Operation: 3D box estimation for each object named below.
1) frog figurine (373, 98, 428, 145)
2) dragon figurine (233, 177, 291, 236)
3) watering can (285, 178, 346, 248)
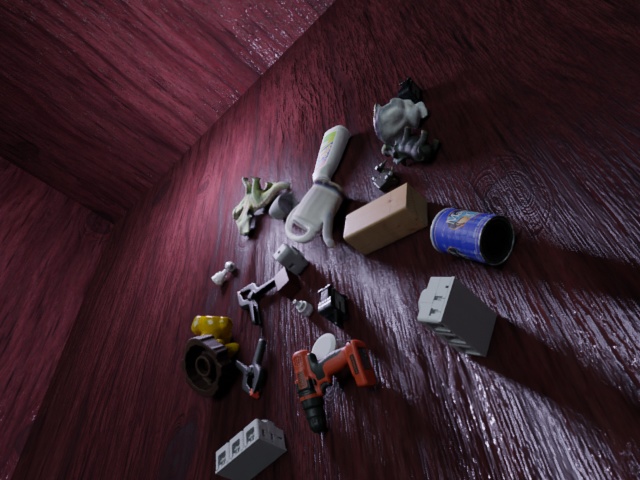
[{"bbox_3d":[0.245,-0.361,1.558,0.159,0.136,0.124,-4,8,16],"label":"frog figurine"},{"bbox_3d":[-0.248,-0.127,2.024,0.411,0.121,0.243,13,84,61],"label":"dragon figurine"},{"bbox_3d":[0.005,-0.080,1.585,0.226,0.103,0.349,-57,29,-9],"label":"watering can"}]
